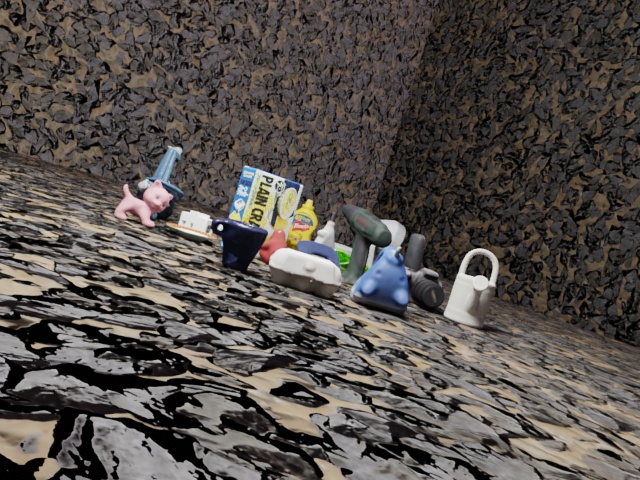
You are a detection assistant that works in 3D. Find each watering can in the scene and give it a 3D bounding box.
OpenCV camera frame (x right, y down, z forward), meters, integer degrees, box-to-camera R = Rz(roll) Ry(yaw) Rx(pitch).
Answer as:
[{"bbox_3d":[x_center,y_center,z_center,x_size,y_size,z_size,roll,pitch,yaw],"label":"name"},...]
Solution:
[{"bbox_3d":[0.392,0.119,1.443,0.101,0.194,0.172,17,3,-13],"label":"watering can"}]

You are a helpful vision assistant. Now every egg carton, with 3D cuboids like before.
[{"bbox_3d":[-0.031,0.065,1.155,0.150,0.069,0.107,17,3,-7],"label":"egg carton"}]

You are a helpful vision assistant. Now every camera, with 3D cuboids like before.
[{"bbox_3d":[0.268,0.125,1.516,0.143,0.101,0.136,17,3,-8],"label":"camera"}]

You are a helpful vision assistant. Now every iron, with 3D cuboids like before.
[{"bbox_3d":[0.138,0.075,1.275,0.118,0.141,0.258,17,3,-3],"label":"iron"}]

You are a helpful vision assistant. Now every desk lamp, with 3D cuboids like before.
[{"bbox_3d":[0.157,0.015,1.873,0.204,0.213,0.117,16,3,-22],"label":"desk lamp"}]

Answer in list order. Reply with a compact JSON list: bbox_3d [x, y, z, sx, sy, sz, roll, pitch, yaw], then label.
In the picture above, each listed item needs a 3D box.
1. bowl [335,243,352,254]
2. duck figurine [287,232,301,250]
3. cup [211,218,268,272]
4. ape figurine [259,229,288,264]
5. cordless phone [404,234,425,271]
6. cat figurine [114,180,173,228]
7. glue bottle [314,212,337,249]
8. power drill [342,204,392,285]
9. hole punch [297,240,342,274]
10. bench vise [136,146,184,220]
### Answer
[{"bbox_3d":[0.065,0.055,1.974,0.167,0.075,0.167,17,3,-1],"label":"bowl"},{"bbox_3d":[-0.079,0.021,1.613,0.077,0.086,0.105,18,3,23],"label":"duck figurine"},{"bbox_3d":[-0.168,0.010,1.124,0.118,0.095,0.091,15,3,-36],"label":"cup"},{"bbox_3d":[-0.108,0.017,1.425,0.078,0.092,0.076,17,3,-11],"label":"ape figurine"},{"bbox_3d":[0.236,0.064,1.668,0.147,0.185,0.094,19,3,40],"label":"cordless phone"},{"bbox_3d":[-0.431,-0.097,1.418,0.128,0.118,0.067,16,3,-24],"label":"cat figurine"},{"bbox_3d":[0.014,0.006,1.576,0.078,0.173,0.037,15,3,-42],"label":"glue bottle"},{"bbox_3d":[0.100,0.015,1.560,0.076,0.208,0.228,16,3,-32],"label":"power drill"},{"bbox_3d":[-0.005,0.055,1.300,0.109,0.091,0.101,17,3,-17],"label":"hole punch"},{"bbox_3d":[-0.444,-0.165,1.637,0.122,0.220,0.207,17,3,-11],"label":"bench vise"}]
